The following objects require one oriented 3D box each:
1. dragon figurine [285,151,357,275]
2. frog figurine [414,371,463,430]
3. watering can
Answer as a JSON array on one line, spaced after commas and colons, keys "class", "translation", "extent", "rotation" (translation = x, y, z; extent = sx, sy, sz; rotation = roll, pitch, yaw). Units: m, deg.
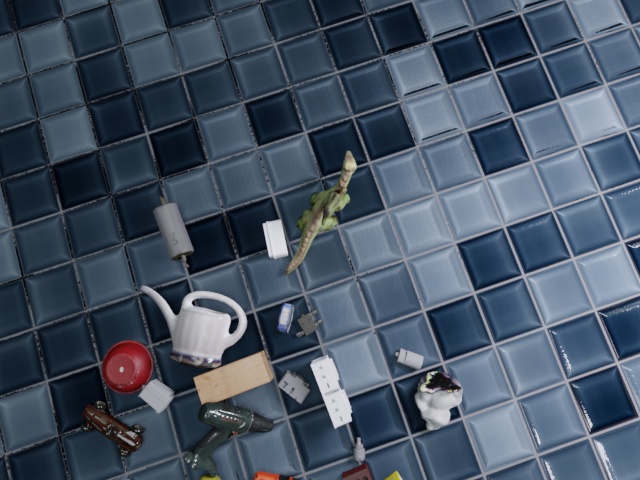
[{"class": "dragon figurine", "translation": [0.005, -0.077, 1.538], "extent": [0.122, 0.241, 0.414], "rotation": [27, 80, 0]}, {"class": "frog figurine", "translation": [0.350, 0.474, 1.516], "extent": [0.137, 0.125, 0.156], "rotation": [-10, 117, -9]}, {"class": "watering can", "translation": [-0.396, 0.260, 1.551], "extent": [0.348, 0.103, 0.226], "rotation": [10, 80, 6]}]
